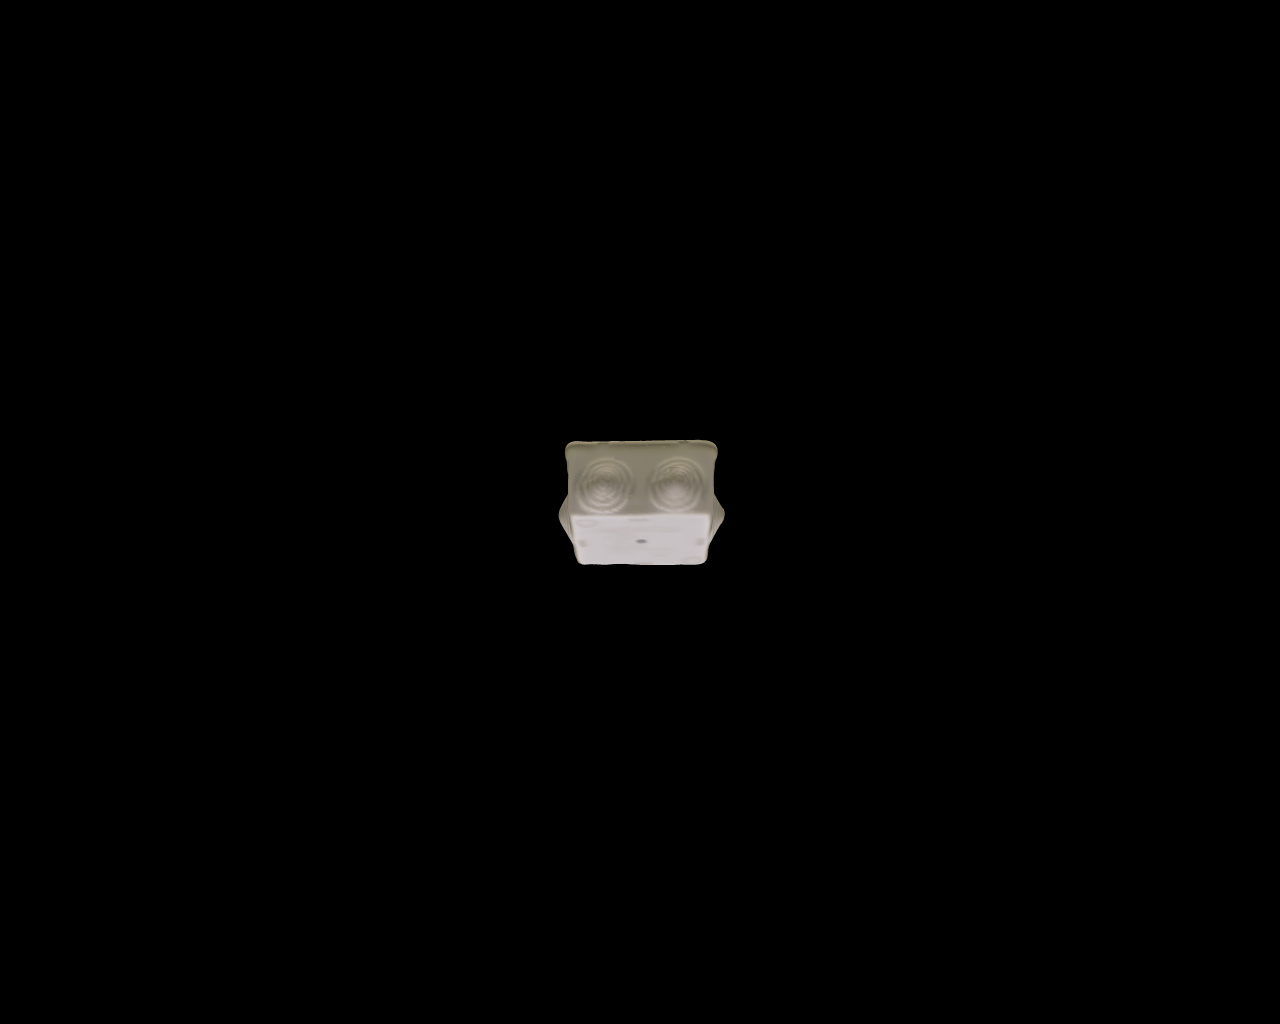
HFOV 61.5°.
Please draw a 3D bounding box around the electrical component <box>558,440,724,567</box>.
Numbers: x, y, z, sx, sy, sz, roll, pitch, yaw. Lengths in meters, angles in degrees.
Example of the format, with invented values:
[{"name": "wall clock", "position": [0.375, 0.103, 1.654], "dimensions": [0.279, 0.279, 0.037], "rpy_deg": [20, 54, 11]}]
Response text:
[{"name": "electrical component", "position": [0.001, -0.003, 0.650], "dimensions": [0.100, 0.048, 0.099], "rpy_deg": [0, -23, 0]}]
